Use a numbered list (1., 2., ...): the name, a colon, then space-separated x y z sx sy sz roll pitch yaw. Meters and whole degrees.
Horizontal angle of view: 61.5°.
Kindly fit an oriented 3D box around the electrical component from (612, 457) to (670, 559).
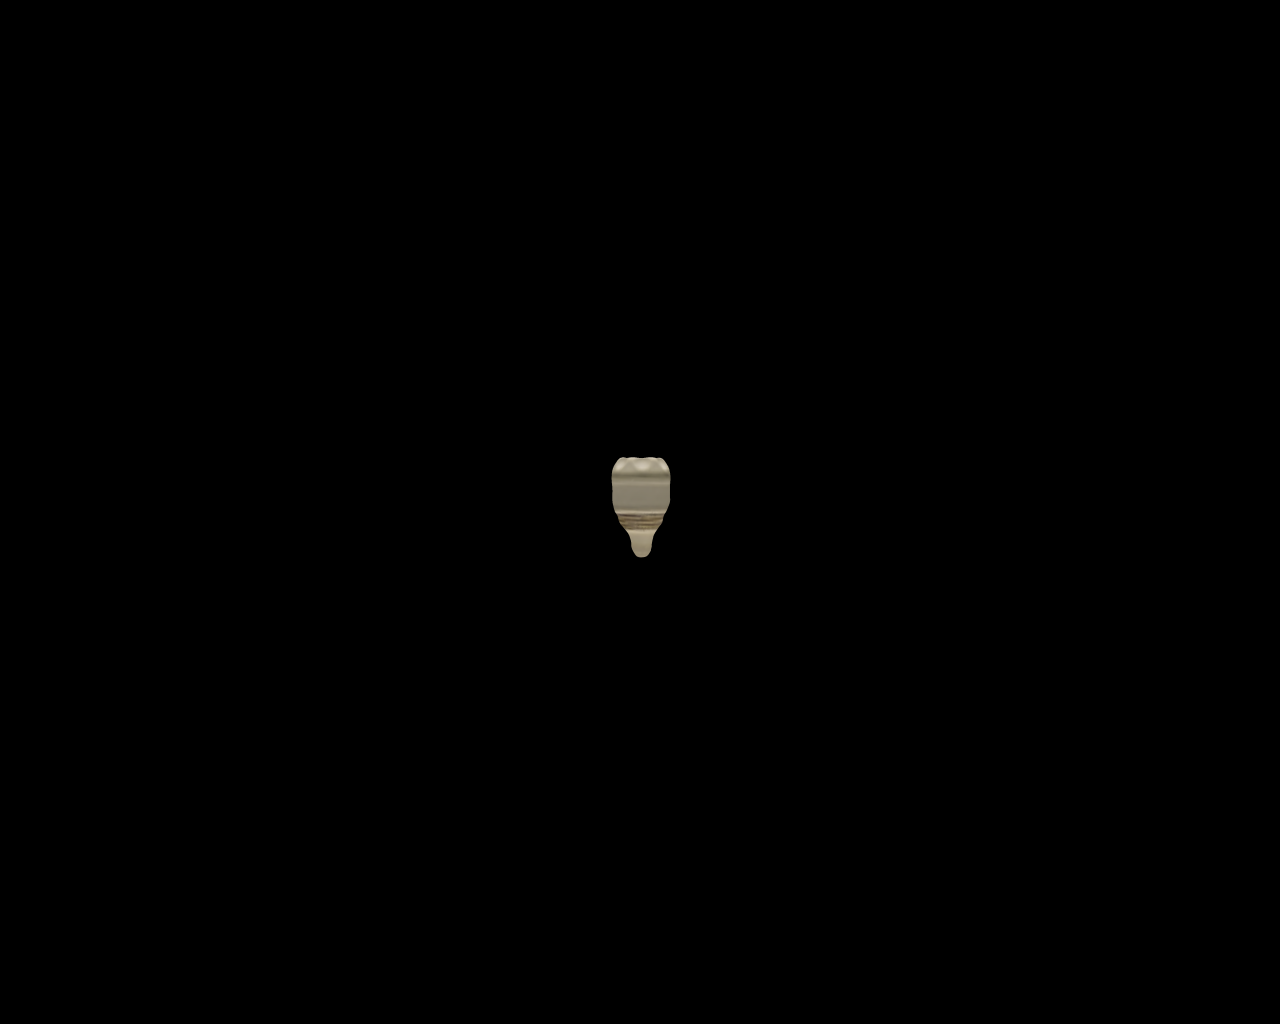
1. electrical component: 0.001 -0.003 0.650 0.035 0.061 0.035 0 2 0
